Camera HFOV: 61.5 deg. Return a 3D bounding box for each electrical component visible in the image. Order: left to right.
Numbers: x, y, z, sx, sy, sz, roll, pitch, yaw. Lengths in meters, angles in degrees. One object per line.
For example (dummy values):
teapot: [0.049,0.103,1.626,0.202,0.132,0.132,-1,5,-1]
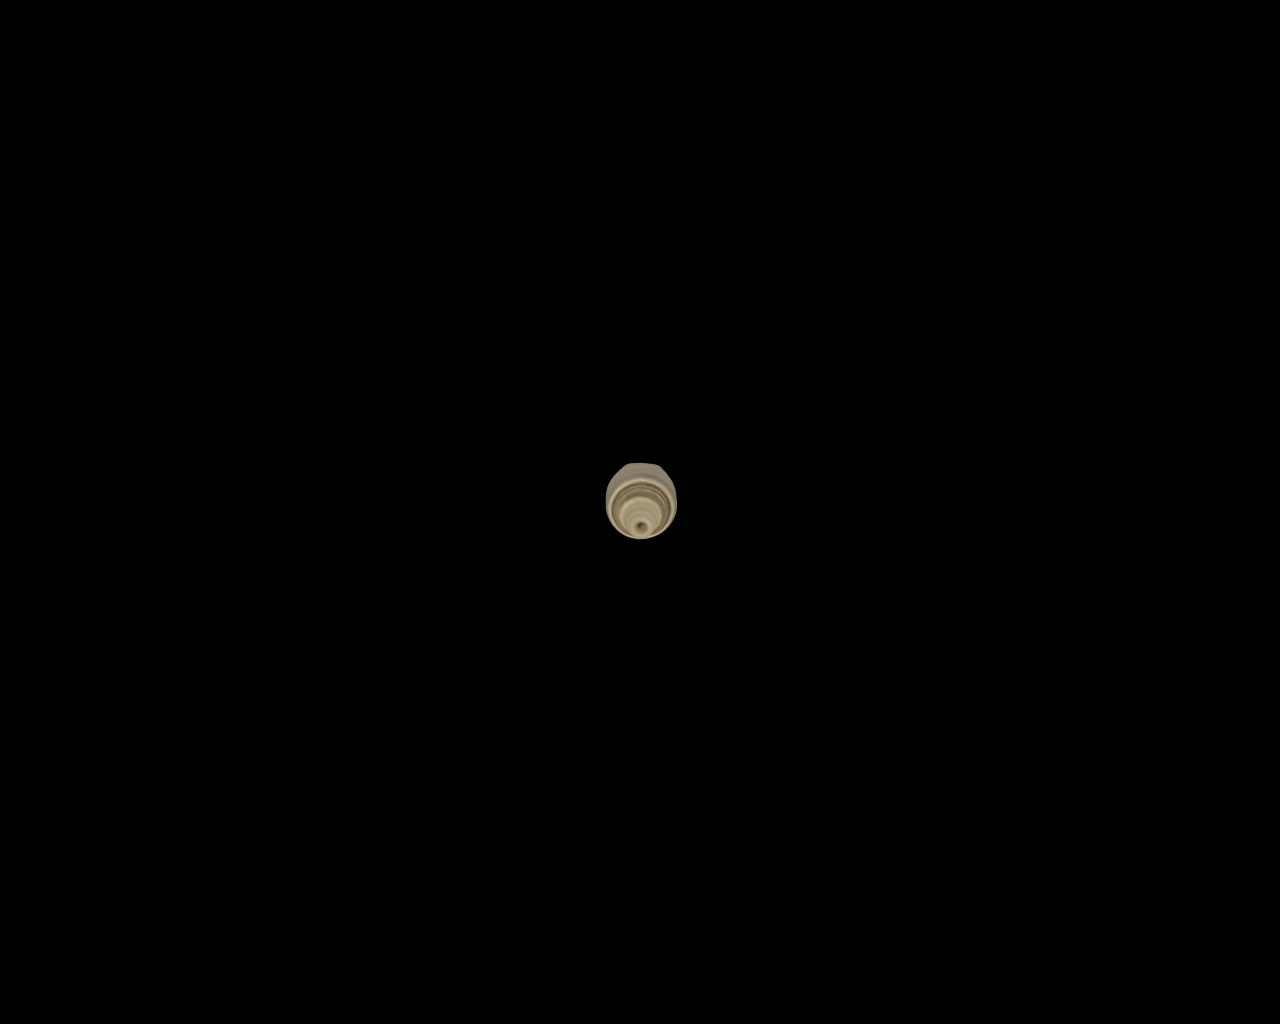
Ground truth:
electrical component: [0.001,-0.003,0.650,0.043,0.043,0.062,0,23,0]
